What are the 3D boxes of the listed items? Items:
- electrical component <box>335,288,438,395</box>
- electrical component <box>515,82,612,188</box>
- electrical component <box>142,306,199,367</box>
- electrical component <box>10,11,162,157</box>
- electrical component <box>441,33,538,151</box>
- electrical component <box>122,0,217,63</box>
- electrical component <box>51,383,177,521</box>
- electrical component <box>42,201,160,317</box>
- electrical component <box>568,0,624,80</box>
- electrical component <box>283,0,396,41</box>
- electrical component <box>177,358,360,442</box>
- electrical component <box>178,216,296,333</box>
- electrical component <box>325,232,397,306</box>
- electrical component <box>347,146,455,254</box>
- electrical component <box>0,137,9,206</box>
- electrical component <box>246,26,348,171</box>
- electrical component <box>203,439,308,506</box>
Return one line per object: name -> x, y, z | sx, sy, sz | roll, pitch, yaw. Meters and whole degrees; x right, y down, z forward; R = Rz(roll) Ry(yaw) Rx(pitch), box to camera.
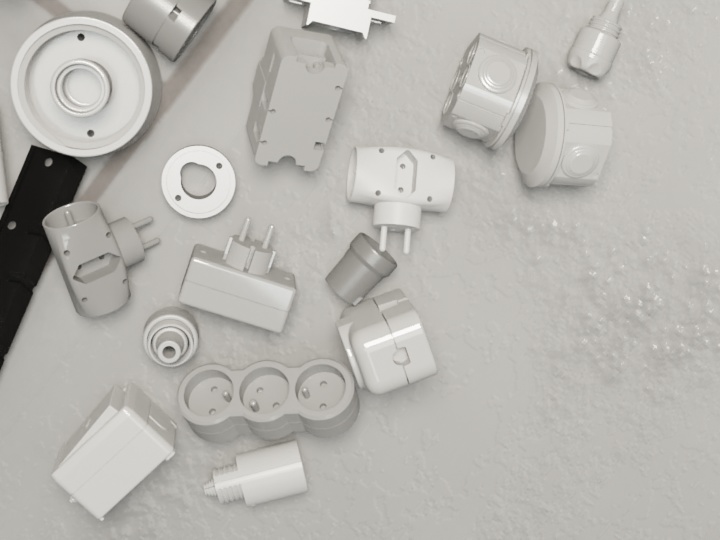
electrical component -> 0.018, 0.056, 0.833 | 0.059, 0.095, 0.053 | -20, 104, -3
electrical component -> 0.154, -0.102, 0.826 | 0.051, 0.080, 0.080 | 3, 102, -14
electrical component -> -0.146, 0.054, 0.827 | 0.043, 0.062, 0.043 | -2, 103, -8
electrical component -> -0.199, -0.133, 0.778 | 0.108, 0.060, 0.108 | -2, 103, -8
electrical component -> 0.098, -0.135, 0.811 | 0.051, 0.080, 0.080 | 21, 99, -6
electrical component -> -0.139, -0.187, 0.779 | 0.047, 0.055, 0.055 | 35, 96, -10
electrical component -> -0.198, 0.142, 0.839 | 0.096, 0.061, 0.061 | -43, 105, 3
electrical component -> -0.189, -0.015, 0.812 | 0.079, 0.043, 0.077 | -26, 121, -23
electrical component -> 0.187, -0.181, 0.836 | 0.035, 0.035, 0.061 | 23, 96, -12
electrical component -> -0.013, -0.207, 0.798 | 0.081, 0.042, 0.063 | 11, 97, -11
electrical component -> -0.069, 0.110, 0.852 | 0.138, 0.073, 0.052 | -3, 60, 6
electrical component -> -0.088, -0.003, 0.831 | 0.083, 0.047, 0.075 | 18, 103, -10
electrical component -> 0.000, 0.000, 0.848 | 0.040, 0.040, 0.046 | 40, 100, -14
electrical component -> 0.030, -0.052, 0.832 | 0.077, 0.043, 0.079 | 6, 83, -9
electrical component -> -0.289, -0.083, 0.761 | 0.044, 0.079, 0.077 | -7, 90, 24
electrical component -> -0.049, -0.127, 0.792 | 0.050, 0.055, 0.089 | 6, 126, -20
electrical component -> -0.086, 0.168, 0.870 | 0.081, 0.043, 0.043 | -13, 104, -5
